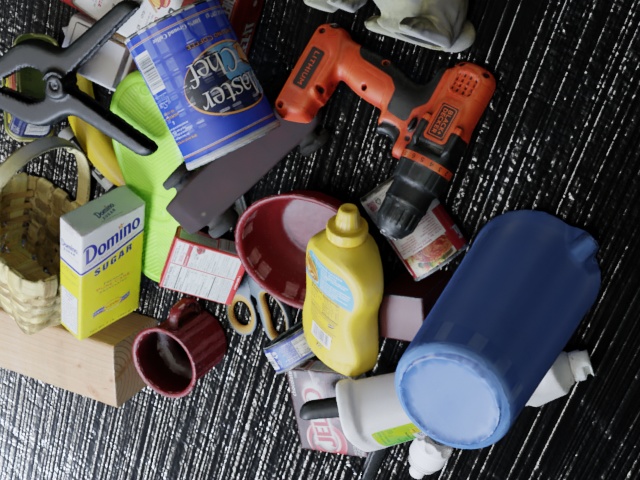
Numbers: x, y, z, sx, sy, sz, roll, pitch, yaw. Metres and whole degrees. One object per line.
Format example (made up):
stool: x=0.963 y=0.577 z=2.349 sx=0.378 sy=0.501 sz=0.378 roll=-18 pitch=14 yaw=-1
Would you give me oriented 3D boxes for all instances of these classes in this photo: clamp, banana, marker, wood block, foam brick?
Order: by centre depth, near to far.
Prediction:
foam brick: x=0.101 y=0.067 z=1.113 sx=0.051 sy=0.078 sz=0.053 roll=6 pitch=111 yaw=30
clamp: x=-0.272 y=-0.161 z=1.150 sx=0.210 sy=0.036 sz=0.164 roll=-6 pitch=106 yaw=18
clamp: x=0.076 y=0.196 z=1.183 sx=0.172 sy=0.039 sz=0.120 roll=-28 pitch=114 yaw=17
banana: x=-0.268 y=-0.148 z=1.264 sx=0.070 sy=0.037 sz=0.198 roll=-1 pitch=110 yaw=34
marker: x=-0.275 y=-0.088 z=1.305 sx=0.121 sy=0.020 sz=0.020 roll=49 pitch=126 yaw=4
wood block: x=-0.320 y=0.131 z=1.382 sx=0.206 sy=0.090 sz=0.090 roll=14 pitch=116 yaw=26

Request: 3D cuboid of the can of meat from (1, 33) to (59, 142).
can of meat: x=-0.334 y=-0.178 z=1.243 sx=0.084 sy=0.057 sz=0.102 roll=136 pitch=129 yaw=-57

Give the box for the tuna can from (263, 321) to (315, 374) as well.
tuna can: x=-0.021 y=0.114 z=1.200 sx=0.086 sy=0.086 sz=0.034 roll=-31 pitch=92 yaw=36

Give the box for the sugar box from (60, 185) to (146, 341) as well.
sugar box: x=-0.252 y=0.029 z=1.235 sx=0.048 sy=0.093 sz=0.176 roll=39 pitch=140 yaw=23

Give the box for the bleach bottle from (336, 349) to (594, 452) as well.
bleach bottle: x=0.150 y=0.153 z=1.085 sx=0.251 sy=0.102 sz=0.068 roll=-16 pitch=64 yaw=13

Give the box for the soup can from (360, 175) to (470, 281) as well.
soup can: x=0.096 y=-0.018 z=1.085 sx=0.069 sy=0.068 sz=0.102 roll=-35 pitch=90 yaw=36

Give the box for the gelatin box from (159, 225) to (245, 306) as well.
gelatin box: x=-0.132 y=0.029 z=1.221 sx=0.089 sy=0.030 sz=0.073 roll=17 pitch=124 yaw=-10

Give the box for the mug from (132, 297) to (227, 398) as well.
mug: x=-0.166 y=0.122 z=1.292 sx=0.093 sy=0.081 sz=0.117 roll=16 pitch=118 yaw=24

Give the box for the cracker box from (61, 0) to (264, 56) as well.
cracker box: x=-0.160 y=-0.285 z=1.121 sx=0.214 sy=0.072 sz=0.164 roll=30 pitch=124 yaw=15

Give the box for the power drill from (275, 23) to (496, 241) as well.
power drill: x=0.053 y=-0.114 z=1.037 sx=0.188 sy=0.057 sz=0.184 roll=29 pitch=88 yaw=18

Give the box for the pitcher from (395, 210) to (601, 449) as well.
pitcher: x=0.156 y=0.086 z=0.986 sx=0.145 sy=0.242 sz=0.149 roll=15 pitch=123 yaw=24

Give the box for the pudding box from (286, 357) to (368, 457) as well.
pudding box: x=0.015 y=0.193 z=1.241 sx=0.090 sy=0.039 sz=0.113 roll=1 pitch=111 yaw=30

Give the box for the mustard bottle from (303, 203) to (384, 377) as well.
mustard bottle: x=0.024 y=0.043 z=1.078 sx=0.096 sy=0.058 sz=0.192 roll=44 pitch=145 yaw=38

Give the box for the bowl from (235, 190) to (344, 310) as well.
bowl: x=-0.008 y=0.001 z=1.147 sx=0.162 sy=0.055 sz=0.162 roll=12 pitch=131 yaw=13

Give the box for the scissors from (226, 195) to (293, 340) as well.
scissors: x=-0.092 y=0.032 z=1.251 sx=0.096 sy=0.016 sz=0.202 roll=-17 pitch=101 yaw=35

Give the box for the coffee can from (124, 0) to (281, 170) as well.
coffee can: x=-0.114 y=-0.153 z=1.045 sx=0.103 sy=0.102 sz=0.140 roll=-21 pitch=100 yaw=35
